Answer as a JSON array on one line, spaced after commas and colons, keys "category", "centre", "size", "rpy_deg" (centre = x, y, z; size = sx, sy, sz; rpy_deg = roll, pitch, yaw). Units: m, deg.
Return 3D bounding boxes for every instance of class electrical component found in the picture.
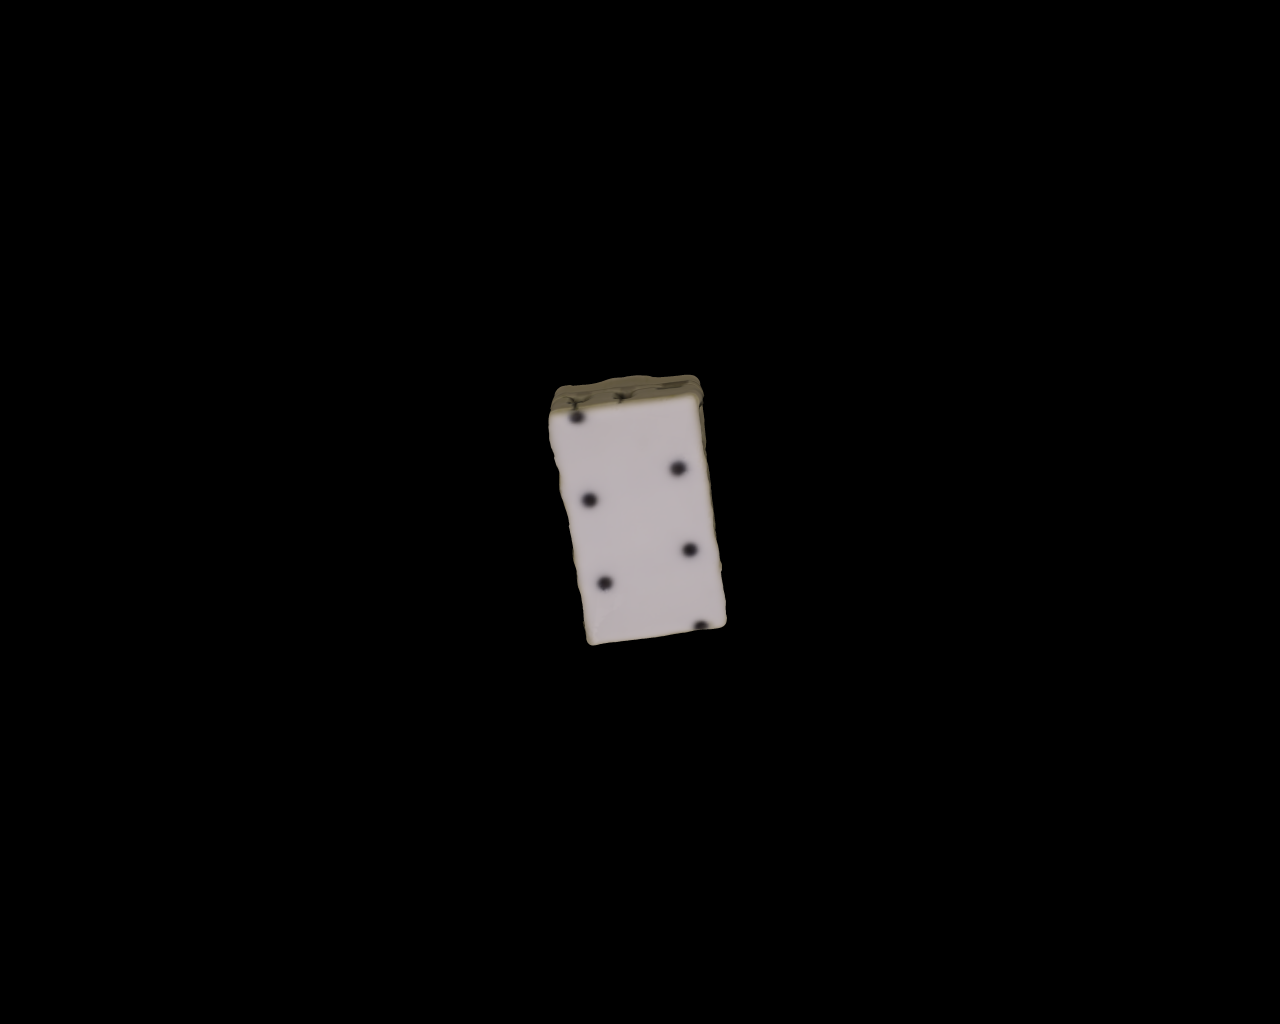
[{"category": "electrical component", "centre": [0.001, -0.003, 0.650], "size": [0.089, 0.150, 0.062], "rpy_deg": [-7, 20, 2]}]
